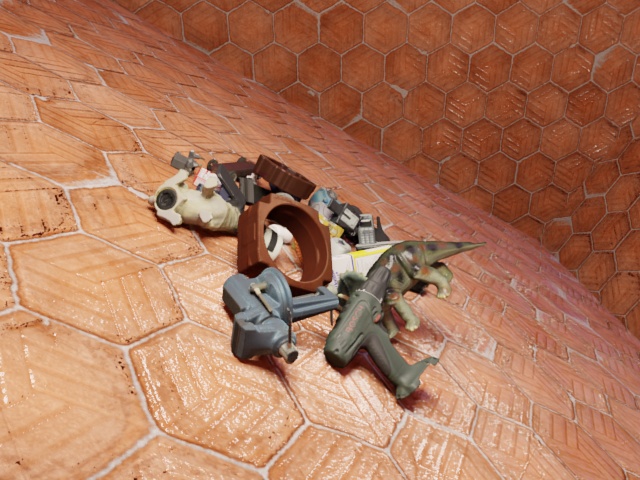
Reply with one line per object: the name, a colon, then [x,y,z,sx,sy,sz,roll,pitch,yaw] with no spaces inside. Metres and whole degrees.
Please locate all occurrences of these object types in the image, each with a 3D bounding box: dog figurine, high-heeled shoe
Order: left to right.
dog figurine: [-0.264,-0.063,1.190,0.172,0.121,0.190,15,-12,13]
high-heeled shoe: [0.106,-0.025,1.678,0.249,0.145,0.086,13,33,33]

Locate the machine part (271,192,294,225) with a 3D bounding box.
machine part: [-0.099,-0.084,1.405,0.079,0.079,0.243,29,4,-8]

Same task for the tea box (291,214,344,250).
tea box: [-0.003,-0.004,1.428,0.098,0.068,0.169,33,21,3]

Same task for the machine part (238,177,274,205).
machine part: [-0.175,-0.128,1.480,0.138,0.039,0.084,16,59,-54]

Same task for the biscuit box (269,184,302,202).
biscuit box: [-0.109,-0.160,1.648,0.059,0.062,0.203,20,23,-26]

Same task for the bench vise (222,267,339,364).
bench vise: [-0.056,0.123,0.950,0.240,0.128,0.224,-8,22,-35]

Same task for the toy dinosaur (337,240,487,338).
toy dinosaur: [0.178,0.080,1.185,0.192,0.405,0.131,49,-19,-7]

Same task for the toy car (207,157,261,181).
toy car: [-0.243,-0.200,1.561,0.089,0.053,0.202,28,21,20]

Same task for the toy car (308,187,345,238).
toy car: [0.021,-0.066,1.584,0.161,0.109,0.103,47,45,-1]

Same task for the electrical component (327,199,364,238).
electrical component: [0.061,-0.067,1.522,0.119,0.075,0.048,34,-18,-23]

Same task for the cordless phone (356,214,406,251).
cordless phone: [0.173,-0.010,1.537,0.147,0.088,0.184,-5,44,4]

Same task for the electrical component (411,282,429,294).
electrical component: [0.241,0.094,1.571,0.134,0.058,0.115,23,20,-23]

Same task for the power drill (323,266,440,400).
power drill: [0.130,0.184,1.038,0.207,0.086,0.232,47,59,-2]

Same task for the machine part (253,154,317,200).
machine part: [-0.099,-0.172,1.491,0.179,0.056,0.179,28,10,-5]

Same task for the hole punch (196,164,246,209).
hole punch: [-0.245,-0.109,1.320,0.115,0.092,0.142,54,4,-20]

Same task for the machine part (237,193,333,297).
machine part: [-0.073,0.019,1.122,0.201,0.087,0.201,17,57,-37]

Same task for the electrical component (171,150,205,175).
electrical component: [-0.353,-0.209,1.433,0.078,0.045,0.102,28,20,-14]

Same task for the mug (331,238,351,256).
mug: [0.033,0.055,1.286,0.080,0.107,0.110,6,30,-48]
